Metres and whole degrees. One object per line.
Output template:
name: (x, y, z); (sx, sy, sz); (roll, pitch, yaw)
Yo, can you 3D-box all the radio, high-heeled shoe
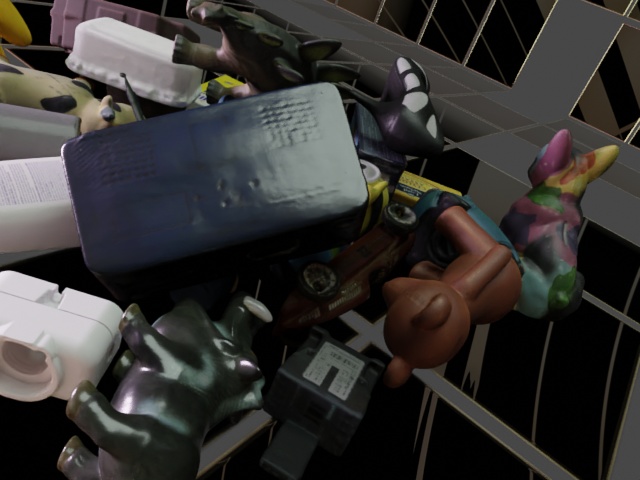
radio: (-0.080, -0.040, 0.444); (0.230, 0.073, 0.131); (-15, 68, -7)
high-heeled shoe: (0.138, -0.170, 0.708); (0.145, 0.086, 0.249); (36, 36, 19)

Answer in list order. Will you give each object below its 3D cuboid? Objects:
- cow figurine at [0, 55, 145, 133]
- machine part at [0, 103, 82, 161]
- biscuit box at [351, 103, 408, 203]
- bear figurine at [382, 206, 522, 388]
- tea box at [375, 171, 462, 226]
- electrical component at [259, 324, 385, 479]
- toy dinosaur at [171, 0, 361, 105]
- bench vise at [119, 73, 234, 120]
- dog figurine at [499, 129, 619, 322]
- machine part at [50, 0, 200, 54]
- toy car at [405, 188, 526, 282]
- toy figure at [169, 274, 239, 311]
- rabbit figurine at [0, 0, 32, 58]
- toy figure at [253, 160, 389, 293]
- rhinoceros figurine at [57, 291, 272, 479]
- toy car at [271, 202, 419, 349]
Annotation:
cow figurine: (-0.305, -0.154, 0.640); (0.195, 0.085, 0.127); (12, 24, -22)
machine part: (-0.334, -0.101, 0.537); (0.243, 0.079, 0.079); (5, 33, -26)
biscuit box: (0.070, -0.122, 0.724); (0.063, 0.059, 0.203); (16, 30, -6)
bear figurine: (0.113, 0.054, 0.538); (0.196, 0.120, 0.132); (-15, 45, -41)
tea box: (0.116, -0.052, 0.769); (0.170, 0.068, 0.098); (21, 28, -4)
electrical component: (-0.004, 0.124, 0.411); (0.075, 0.047, 0.119); (29, 28, 14)
toy dinosaur: (-0.052, -0.207, 0.720); (0.199, 0.105, 0.471); (19, 4, 9)
bench vise: (-0.101, -0.111, 0.621); (0.241, 0.128, 0.223); (-6, 2, 7)
dog figurine: (0.307, -0.027, 0.701); (0.108, 0.219, 0.192); (15, 28, -6)
machine part: (-0.305, -0.317, 0.862); (0.201, 0.087, 0.201); (13, 13, -5)
toy car: (0.187, 0.009, 0.672); (0.162, 0.109, 0.103); (43, 31, 28)
toy figure: (-0.102, 0.011, 0.528); (0.058, 0.064, 0.154); (-20, 25, 16)
rabbit figurine: (-0.450, -0.284, 0.672); (0.163, 0.173, 0.122); (32, 26, 26)
toy figure: (0.002, -0.016, 0.561); (0.082, 0.089, 0.180); (32, 57, 17)
rhinoceros figurine: (-0.092, 0.095, 0.372); (0.112, 0.073, 0.190); (21, 29, 2)
toy car: (0.032, 0.034, 0.515); (0.053, 0.089, 0.202); (41, 44, 15)
